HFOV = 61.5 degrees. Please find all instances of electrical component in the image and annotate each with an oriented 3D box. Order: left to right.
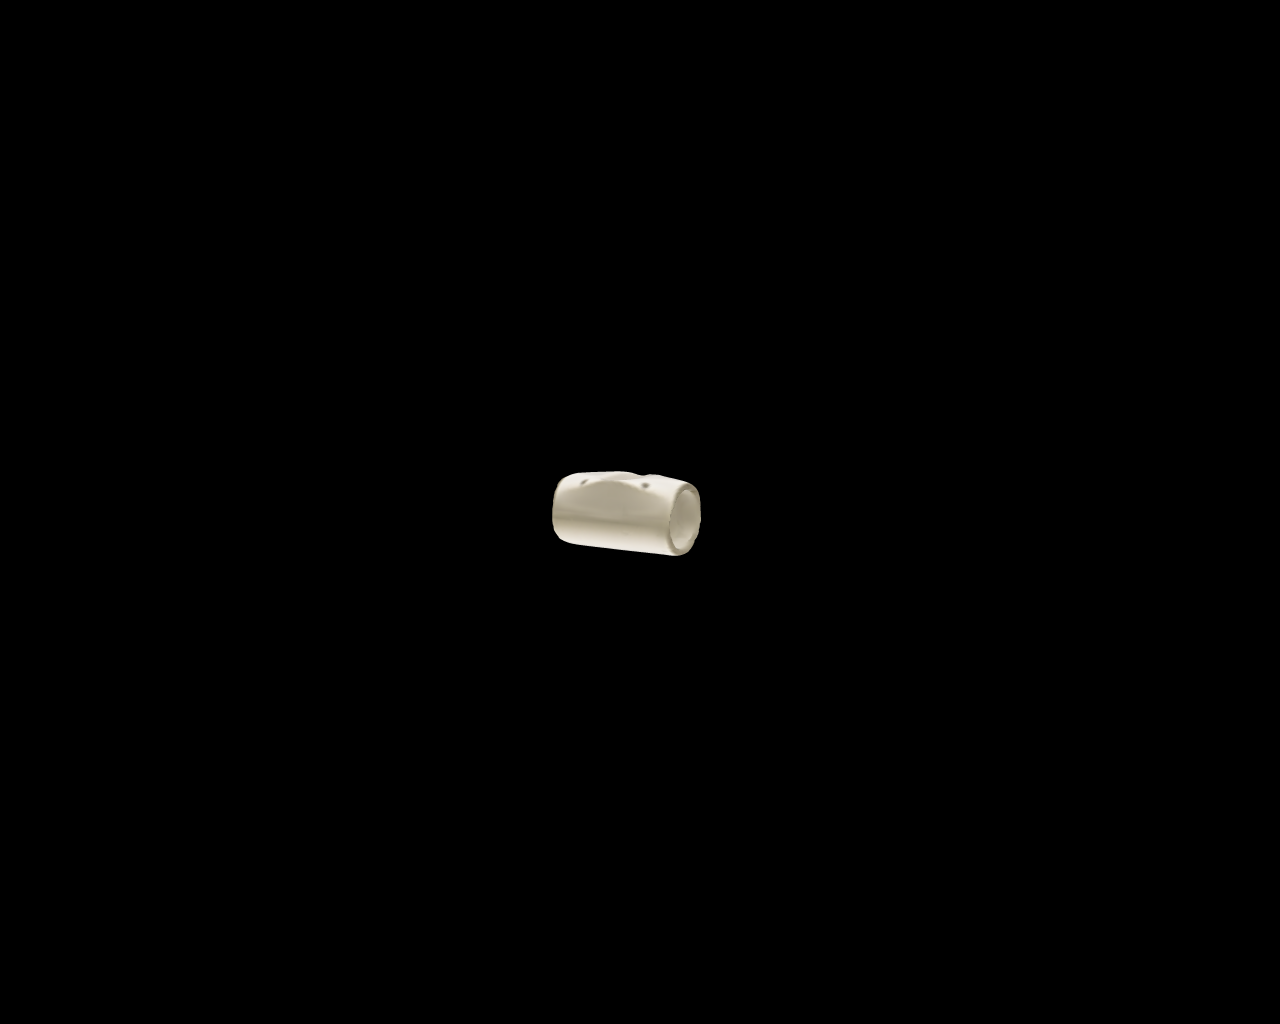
[{"bbox_3d":[0.001,-0.003,0.650,0.077,0.043,0.079,5,12,28],"label":"electrical component"}]
